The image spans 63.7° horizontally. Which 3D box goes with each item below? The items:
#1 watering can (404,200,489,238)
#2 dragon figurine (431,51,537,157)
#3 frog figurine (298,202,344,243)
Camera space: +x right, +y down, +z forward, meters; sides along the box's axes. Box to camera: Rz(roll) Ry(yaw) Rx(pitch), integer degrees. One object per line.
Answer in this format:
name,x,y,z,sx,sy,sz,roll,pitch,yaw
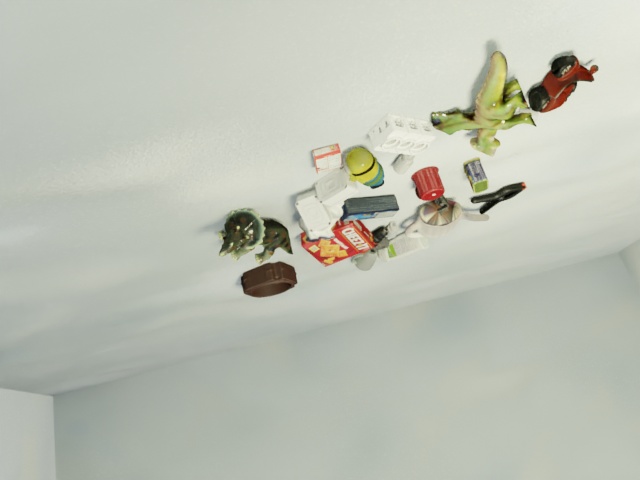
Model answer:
watering can,0.490,-0.083,1.955,0.348,0.106,0.220,-15,159,0
dragon figurine,0.401,-0.324,1.309,0.241,0.124,0.405,-18,152,29
frog figurine,0.005,-0.084,1.666,0.137,0.125,0.157,5,116,-23
